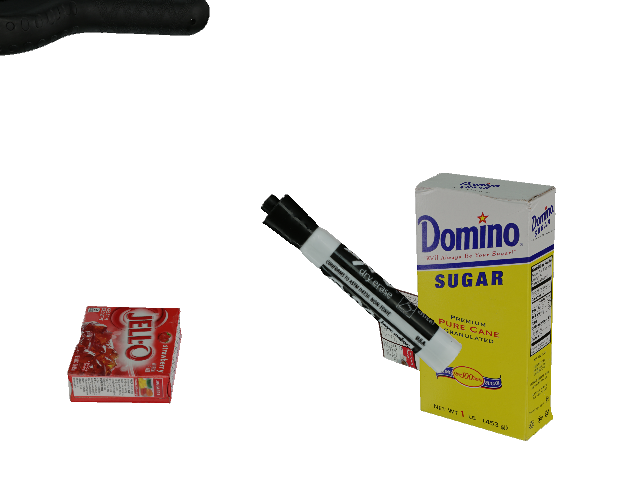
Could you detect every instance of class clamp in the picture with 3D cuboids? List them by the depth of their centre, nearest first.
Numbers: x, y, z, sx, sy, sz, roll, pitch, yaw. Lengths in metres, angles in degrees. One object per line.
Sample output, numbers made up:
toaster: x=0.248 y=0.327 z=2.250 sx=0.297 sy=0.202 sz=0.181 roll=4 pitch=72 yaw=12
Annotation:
clamp: x=-0.165 y=-0.145 z=0.632 sx=0.171 sy=0.039 sz=0.120 roll=-11 pitch=31 yaw=-29

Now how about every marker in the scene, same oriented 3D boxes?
marker: x=0.019 y=0.020 z=0.529 sx=0.121 sy=0.020 sz=0.020 roll=41 pitch=0 yaw=1

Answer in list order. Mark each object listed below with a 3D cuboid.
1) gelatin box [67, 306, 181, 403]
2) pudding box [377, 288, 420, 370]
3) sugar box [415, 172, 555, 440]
gelatin box: x=-0.144 y=0.083 z=0.795 sx=0.073 sy=0.030 sz=0.089 roll=1 pitch=30 yaw=-2
pudding box: x=0.122 y=0.109 z=1.223 sx=0.114 sy=0.090 sz=0.039 roll=15 pitch=45 yaw=28
sugar box: x=0.116 y=0.045 z=0.756 sx=0.093 sy=0.176 sz=0.048 roll=10 pitch=24 yaw=38
